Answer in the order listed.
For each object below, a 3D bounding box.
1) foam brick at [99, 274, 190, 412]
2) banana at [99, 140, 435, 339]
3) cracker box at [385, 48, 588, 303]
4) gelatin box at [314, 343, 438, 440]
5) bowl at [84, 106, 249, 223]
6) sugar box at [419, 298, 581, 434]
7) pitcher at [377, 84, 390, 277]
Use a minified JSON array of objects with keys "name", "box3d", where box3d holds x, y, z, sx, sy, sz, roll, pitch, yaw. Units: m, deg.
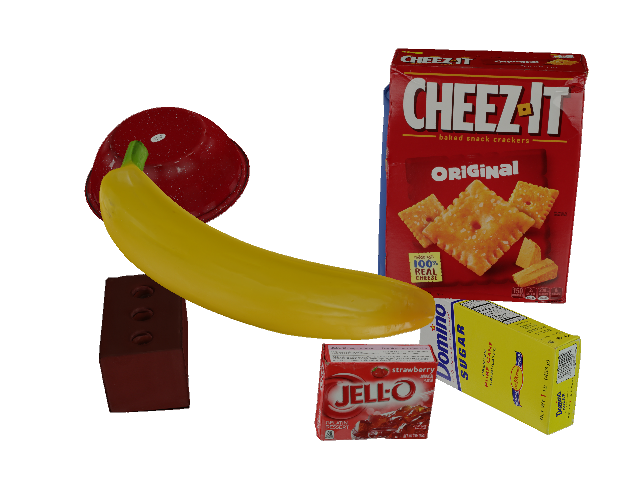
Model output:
[{"name":"foam brick","box3d":[-0.113,0.066,0.692,0.053,0.051,0.078,-4,38,-5]},{"name":"banana","box3d":[-0.042,0.006,0.520,0.198,0.069,0.037,29,-30,23]},{"name":"cracker box","box3d":[0.140,-0.054,0.932,0.164,0.214,0.072,3,23,8]},{"name":"gelatin box","box3d":[0.042,0.118,0.829,0.089,0.073,0.030,1,27,-7]},{"name":"bowl","box3d":[-0.151,-0.079,1.019,0.162,0.055,0.162,-3,44,3]},{"name":"sugar box","box3d":[0.172,0.114,1.056,0.048,0.093,0.176,-13,23,-39]},{"name":"pitcher","box3d":[0.123,-0.051,1.200,0.149,0.243,0.145,-6,28,-19]}]
